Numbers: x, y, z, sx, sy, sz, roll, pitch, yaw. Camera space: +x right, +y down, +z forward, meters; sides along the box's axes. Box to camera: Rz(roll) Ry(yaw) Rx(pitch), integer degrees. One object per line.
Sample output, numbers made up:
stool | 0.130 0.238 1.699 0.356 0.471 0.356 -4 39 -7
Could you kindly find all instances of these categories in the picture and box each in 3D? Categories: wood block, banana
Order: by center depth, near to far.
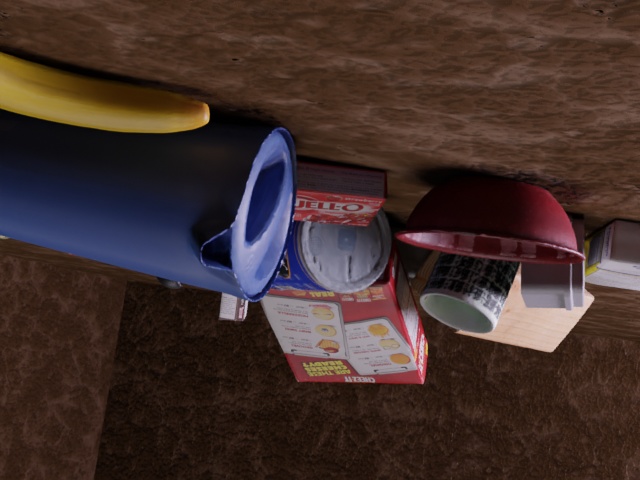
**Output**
banana | -0.172 -0.098 0.704 0.197 0.037 0.070 12 174 -32
wood block | 0.214 0.060 1.232 0.205 0.090 0.091 15 -154 -47

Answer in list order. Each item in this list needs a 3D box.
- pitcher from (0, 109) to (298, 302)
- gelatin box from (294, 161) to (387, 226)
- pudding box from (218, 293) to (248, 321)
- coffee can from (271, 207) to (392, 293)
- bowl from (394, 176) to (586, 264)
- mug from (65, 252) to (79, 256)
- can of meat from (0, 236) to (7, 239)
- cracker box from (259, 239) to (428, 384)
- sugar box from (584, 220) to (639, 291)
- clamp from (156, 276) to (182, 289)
pitcher | -0.143 -0.042 0.840 0.243 0.145 0.149 11 163 15
gelatin box | 0.008 -0.039 0.941 0.089 0.030 0.073 5 161 -9
pudding box | -0.116 0.046 1.490 0.039 0.090 0.113 6 -149 -4
coffee can | -0.007 0.001 1.082 0.102 0.103 0.141 12 173 -28
bowl | 0.147 -0.018 0.910 0.162 0.055 0.162 8 174 1
mug | -0.240 -0.040 1.004 0.093 0.117 0.081 -28 163 22
can of meat | -0.334 -0.054 1.034 0.101 0.084 0.058 14 135 -40
cracker box | 0.028 0.086 1.253 0.164 0.072 0.213 -1 142 18
sugar box | 0.316 0.018 1.060 0.093 0.048 0.176 9 170 3
clamp | -0.149 -0.031 0.923 0.172 0.120 0.039 21 149 23
